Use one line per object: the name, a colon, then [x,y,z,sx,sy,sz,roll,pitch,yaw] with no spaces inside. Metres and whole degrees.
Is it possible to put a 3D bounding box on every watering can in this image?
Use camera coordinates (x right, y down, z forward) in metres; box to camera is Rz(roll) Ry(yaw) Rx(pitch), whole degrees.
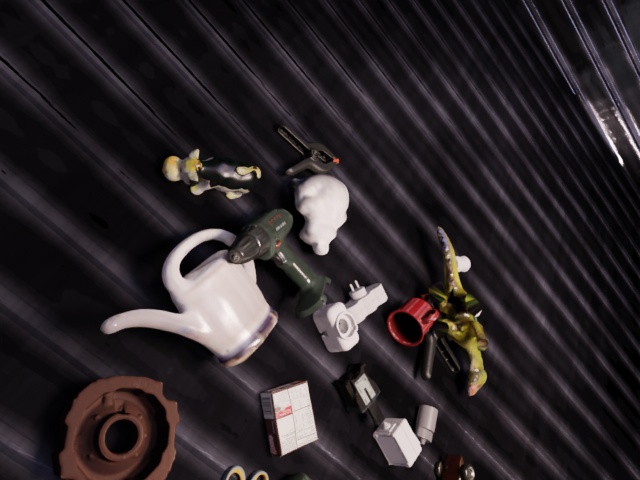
watering can: [-0.187,0.114,0.844,0.223,0.103,0.354,55,31,-11]

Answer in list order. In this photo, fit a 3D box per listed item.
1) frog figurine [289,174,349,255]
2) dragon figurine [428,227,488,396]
frog figurine: [0.003,-0.055,1.088,0.135,0.122,0.163,37,40,-51]
dragon figurine: [0.370,0.186,1.337,0.239,0.122,0.417,40,43,-59]
